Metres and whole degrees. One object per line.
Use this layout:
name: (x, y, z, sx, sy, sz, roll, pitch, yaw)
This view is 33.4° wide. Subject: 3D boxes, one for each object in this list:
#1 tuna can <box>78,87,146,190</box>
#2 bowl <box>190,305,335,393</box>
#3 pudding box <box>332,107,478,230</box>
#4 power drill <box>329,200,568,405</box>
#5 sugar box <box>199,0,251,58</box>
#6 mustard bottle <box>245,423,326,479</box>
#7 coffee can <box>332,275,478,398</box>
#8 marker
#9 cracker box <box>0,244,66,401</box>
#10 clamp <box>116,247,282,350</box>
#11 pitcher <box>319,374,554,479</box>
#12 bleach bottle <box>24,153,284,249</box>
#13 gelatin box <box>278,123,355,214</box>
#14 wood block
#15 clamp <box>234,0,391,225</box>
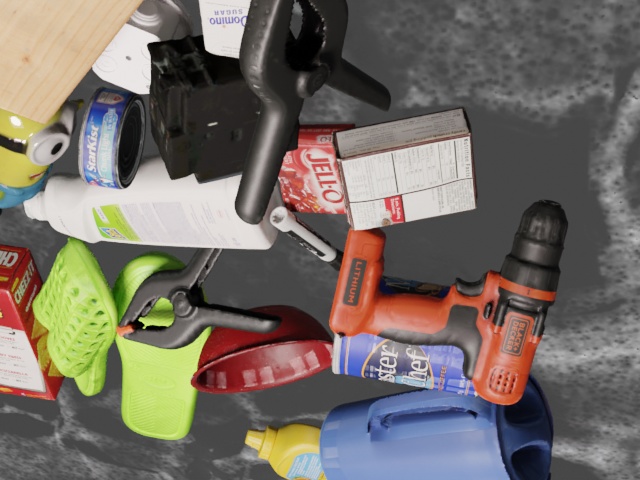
tuna can: (-0.177, -0.087, 0.917, 0.034, 0.086, 0.086, 10, 141, 5)
bowl: (-0.059, 0.109, 1.106, 0.162, 0.055, 0.162, -11, 159, -5)
pudding box: (0.072, -0.058, 0.887, 0.113, 0.039, 0.090, -12, 136, 1)
power drill: (0.111, 0.038, 0.935, 0.188, 0.057, 0.184, 15, 98, 7)
sugar box: (-0.056, -0.218, 0.714, 0.048, 0.093, 0.176, 11, 140, 7)
mustard bottle: (0.002, 0.268, 1.303, 0.191, 0.058, 0.096, 18, 140, -4)
coffee can: (0.089, 0.089, 1.026, 0.140, 0.102, 0.103, 9, 141, 7)
marker: (-0.006, 0.001, 0.993, 0.020, 0.020, 0.121, -11, 152, 29)
cracker box: (-0.388, 0.088, 1.208, 0.164, 0.072, 0.214, 7, 139, 9)
clamp: (-0.119, 0.066, 1.042, 0.172, 0.120, 0.039, -35, 166, 22)
pitcher: (0.116, 0.214, 1.151, 0.243, 0.144, 0.149, -13, 98, 35)
bleach bottle: (-0.165, -0.039, 0.990, 0.251, 0.068, 0.102, 1, 139, 21)
gelatin box: (0.000, -0.061, 0.933, 0.073, 0.030, 0.089, 2, 140, 15)
wood block: (-0.184, -0.189, 0.758, 0.090, 0.091, 0.206, 22, 134, -32)
clamp: (-0.007, -0.125, 0.773, 0.036, 0.164, 0.210, 34, 147, 29)
